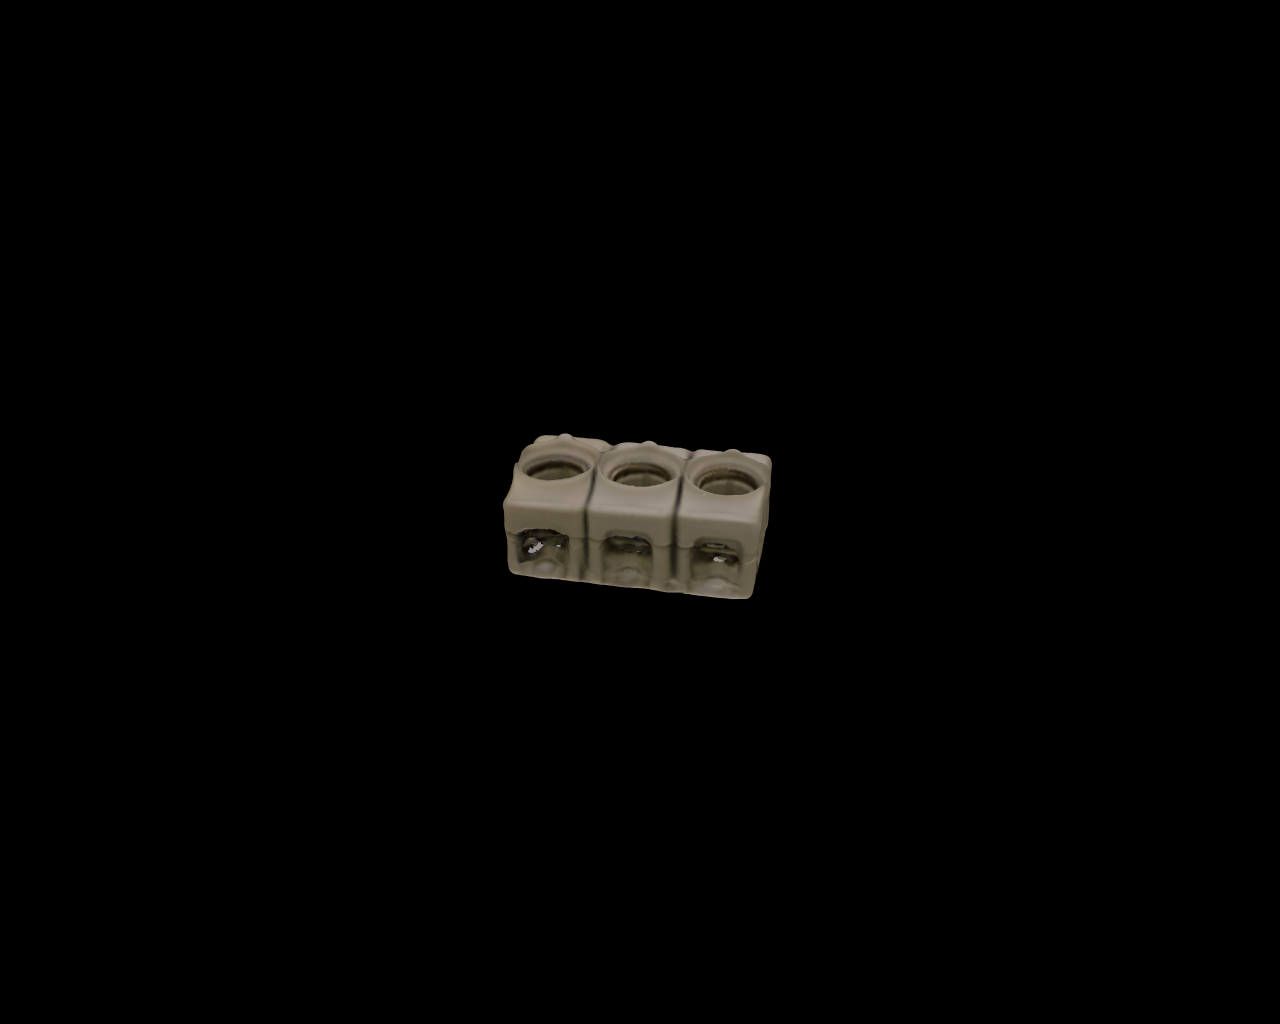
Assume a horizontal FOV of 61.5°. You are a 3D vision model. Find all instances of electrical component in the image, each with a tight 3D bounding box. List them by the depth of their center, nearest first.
[{"bbox_3d":[0.001,-0.003,0.650,0.150,0.061,0.090,6,32,9],"label":"electrical component"}]
